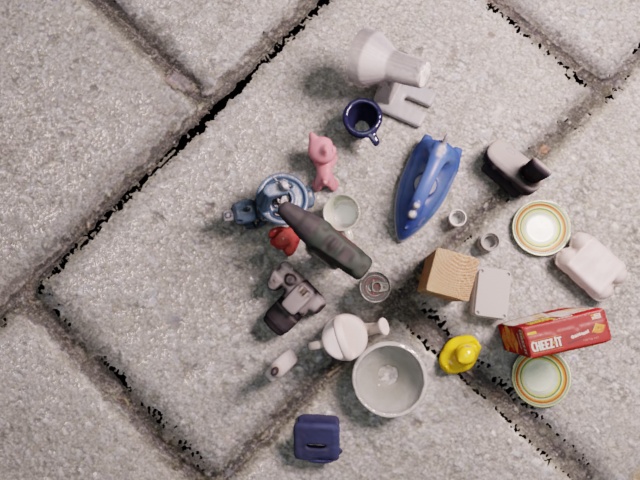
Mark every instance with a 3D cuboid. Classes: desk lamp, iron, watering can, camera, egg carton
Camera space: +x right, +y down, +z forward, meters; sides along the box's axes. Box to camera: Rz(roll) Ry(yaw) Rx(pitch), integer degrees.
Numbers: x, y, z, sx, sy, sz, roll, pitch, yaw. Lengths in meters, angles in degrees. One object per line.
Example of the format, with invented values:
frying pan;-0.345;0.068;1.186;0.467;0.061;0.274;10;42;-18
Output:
desk lamp;0.165;-0.368;1.289;0.203;0.213;0.118;25;86;6
iron;0.235;-0.118;1.295;0.118;0.141;0.258;23;86;6
watering can;0.061;0.208;1.248;0.173;0.194;0.101;-38;83;0
camera;-0.076;0.141;1.311;0.143;0.101;0.137;44;89;7
egg carton;0.609;0.059;1.288;0.150;0.069;0.107;43;89;7

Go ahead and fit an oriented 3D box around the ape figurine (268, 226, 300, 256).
ape figurine;-0.083;-0.001;1.330;0.076;0.092;0.078;-24;83;1

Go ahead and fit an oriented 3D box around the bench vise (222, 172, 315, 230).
bench vise;-0.116;-0.074;1.275;0.207;0.220;0.121;-34;83;0

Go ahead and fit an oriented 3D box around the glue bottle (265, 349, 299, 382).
glue bottle;-0.091;0.283;1.261;0.078;0.173;0.037;-45;83;-1

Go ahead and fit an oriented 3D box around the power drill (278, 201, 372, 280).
power drill;0.012;0.005;1.264;0.229;0.208;0.076;35;88;7

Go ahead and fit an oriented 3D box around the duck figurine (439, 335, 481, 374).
duck figurine;0.316;0.259;1.279;0.104;0.086;0.077;-38;83;0

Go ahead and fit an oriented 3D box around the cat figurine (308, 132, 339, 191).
cat figurine;0.007;-0.183;1.329;0.067;0.118;0.128;-5;84;4

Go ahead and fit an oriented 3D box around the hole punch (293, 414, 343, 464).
hole punch;-0.004;0.449;1.280;0.108;0.091;0.101;1;84;4

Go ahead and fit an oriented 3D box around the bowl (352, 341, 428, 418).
bowl;0.156;0.310;1.291;0.167;0.075;0.167;0;84;4

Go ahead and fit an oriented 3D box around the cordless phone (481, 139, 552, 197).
cordless phone;0.440;-0.172;1.264;0.147;0.185;0.094;38;88;7

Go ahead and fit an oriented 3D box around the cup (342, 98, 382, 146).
cup;0.107;-0.264;1.342;0.091;0.095;0.118;-29;83;1
